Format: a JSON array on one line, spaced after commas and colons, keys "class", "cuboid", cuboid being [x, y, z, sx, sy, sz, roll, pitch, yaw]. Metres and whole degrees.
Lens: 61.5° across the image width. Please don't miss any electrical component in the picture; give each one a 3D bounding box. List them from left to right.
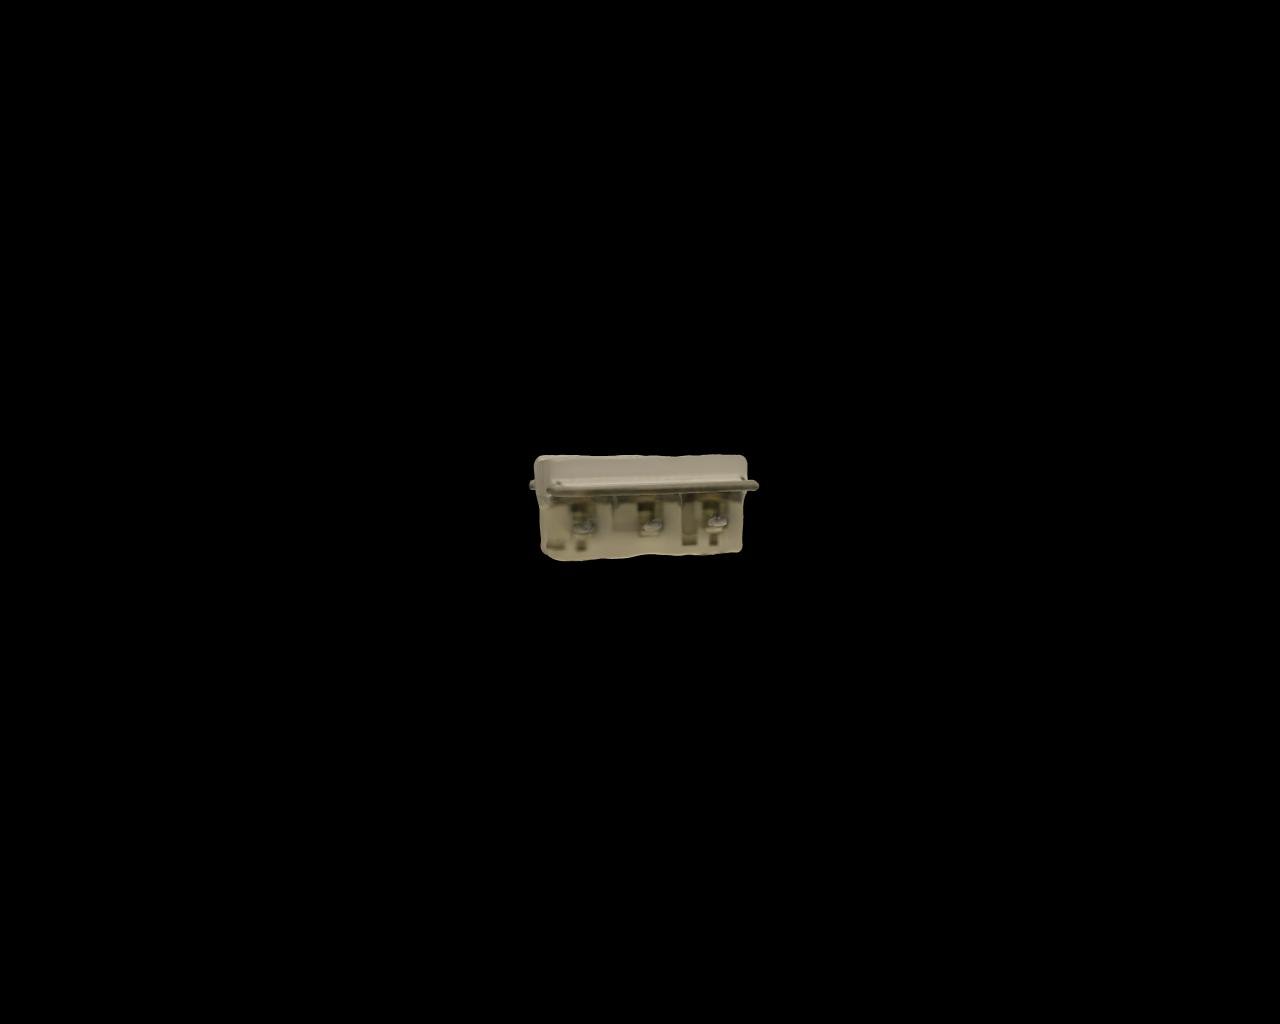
[{"class": "electrical component", "cuboid": [0.001, -0.003, 0.650, 0.121, 0.063, 0.079, -1, 4, -15]}]
